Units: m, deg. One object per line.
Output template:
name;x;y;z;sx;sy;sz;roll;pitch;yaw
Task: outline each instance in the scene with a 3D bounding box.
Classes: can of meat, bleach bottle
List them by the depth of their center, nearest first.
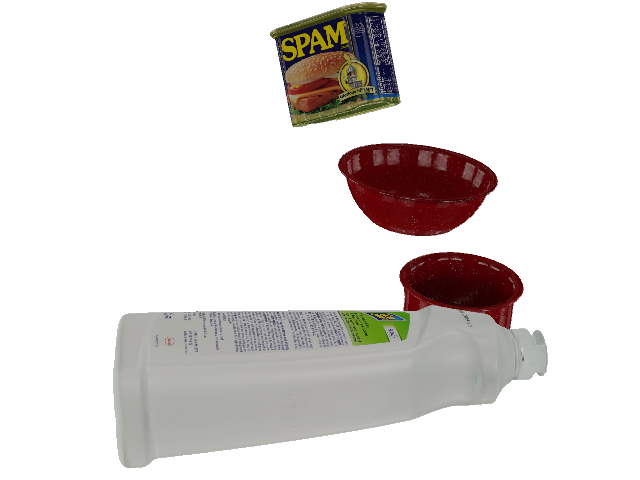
bleach bottle;0.010;0.076;0.621;0.250;0.068;0.102;-3;20;-7
can of meat;0.013;-0.147;0.905;0.102;0.084;0.057;-10;2;36

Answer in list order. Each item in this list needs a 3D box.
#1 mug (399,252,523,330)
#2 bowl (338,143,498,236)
mug;0.098;0.060;0.829;0.093;0.081;0.117;-11;29;-27
bowl;0.096;-0.047;1.085;0.162;0.055;0.162;4;24;-2
